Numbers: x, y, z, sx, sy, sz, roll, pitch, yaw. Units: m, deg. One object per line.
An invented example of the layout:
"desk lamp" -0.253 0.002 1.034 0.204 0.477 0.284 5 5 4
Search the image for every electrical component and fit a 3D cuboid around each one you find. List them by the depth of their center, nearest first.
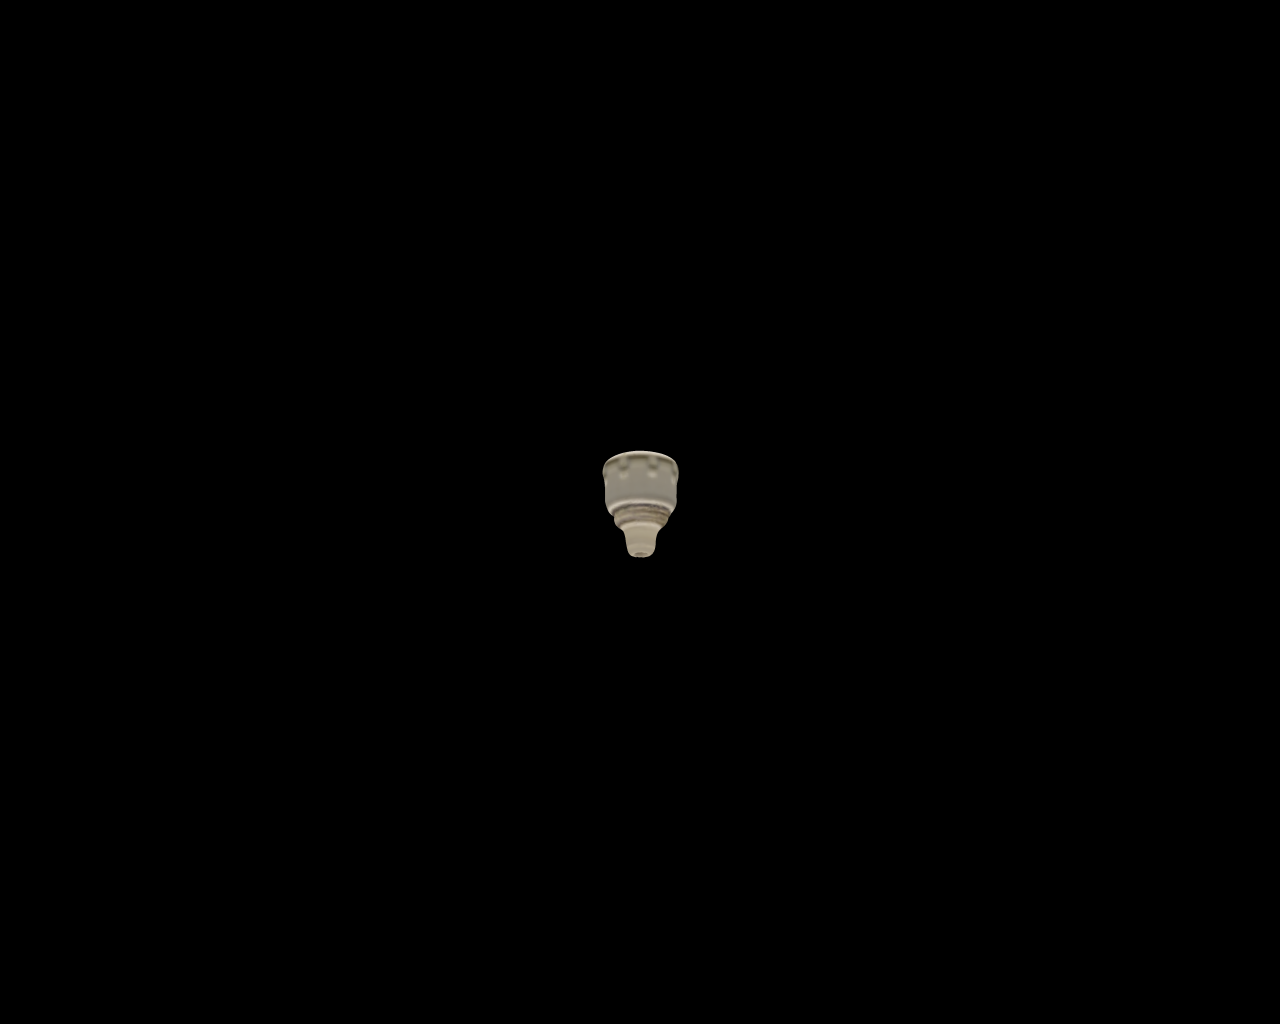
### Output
"electrical component" 0.001 -0.003 0.650 0.048 0.062 0.048 0 -17 0
